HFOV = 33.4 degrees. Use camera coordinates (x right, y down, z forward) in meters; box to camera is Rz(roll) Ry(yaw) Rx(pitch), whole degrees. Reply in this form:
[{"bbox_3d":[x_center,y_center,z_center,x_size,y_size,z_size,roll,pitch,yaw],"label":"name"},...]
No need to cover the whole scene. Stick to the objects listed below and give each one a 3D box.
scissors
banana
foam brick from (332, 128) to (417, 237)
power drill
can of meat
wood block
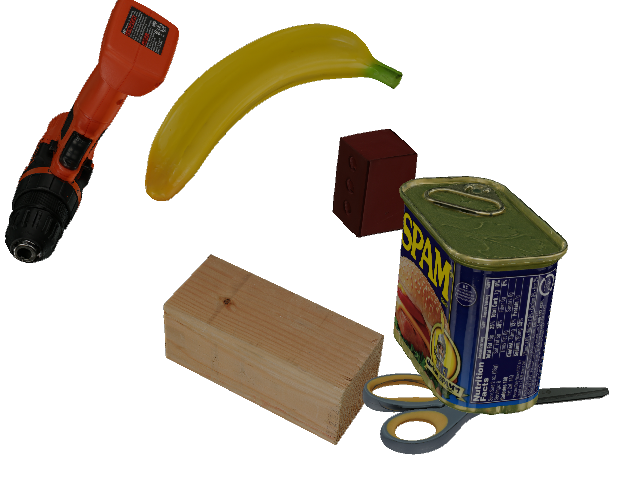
[{"bbox_3d":[0.132,0.141,0.858,0.202,0.016,0.096,4,33,8],"label":"scissors"},{"bbox_3d":[-0.040,-0.094,0.687,0.197,0.070,0.037,-30,-24,-23],"label":"banana"},{"bbox_3d":[0.048,-0.051,0.943,0.051,0.078,0.053,-9,32,-24],"label":"foam brick"},{"bbox_3d":[-0.188,-0.090,0.857,0.057,0.188,0.184,29,33,-21],"label":"power drill"},{"bbox_3d":[0.073,0.025,0.524,0.057,0.084,0.102,-4,25,-14],"label":"can of meat"},{"bbox_3d":[-0.049,0.109,1.092,0.206,0.090,0.090,25,48,18],"label":"wood block"}]
